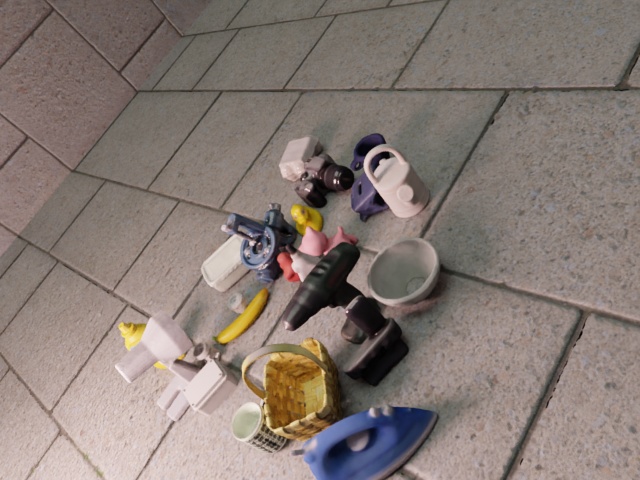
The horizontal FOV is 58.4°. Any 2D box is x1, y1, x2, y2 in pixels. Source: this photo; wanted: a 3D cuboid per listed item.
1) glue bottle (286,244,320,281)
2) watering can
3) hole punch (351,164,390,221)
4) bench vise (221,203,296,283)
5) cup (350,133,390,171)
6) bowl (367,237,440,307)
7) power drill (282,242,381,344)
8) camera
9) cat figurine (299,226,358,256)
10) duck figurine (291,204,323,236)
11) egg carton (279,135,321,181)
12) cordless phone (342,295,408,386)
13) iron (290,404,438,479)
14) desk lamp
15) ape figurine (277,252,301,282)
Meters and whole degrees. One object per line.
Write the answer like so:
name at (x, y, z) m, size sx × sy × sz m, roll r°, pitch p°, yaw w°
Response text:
glue bottle at (-0.030, 0.061, 1.349) m, size 0.078 × 0.174 × 0.037 m, roll -41°, pitch 40°, yaw 3°
watering can at (0.177, -0.144, 1.340) m, size 0.101 × 0.195 × 0.172 m, roll -50°, pitch 40°, yaw -7°
hole punch at (0.119, -0.121, 1.449) m, size 0.101 × 0.091 × 0.108 m, roll -22°, pitch 44°, yaw 24°
bench vise at (-0.170, -0.020, 1.500) m, size 0.121 × 0.220 × 0.207 m, roll -21°, pitch 45°, yaw 25°
cup at (0.139, -0.209, 1.506) m, size 0.118 × 0.095 × 0.091 m, roll -47°, pitch 40°, yaw -4°
bowl at (0.189, 0.080, 1.228) m, size 0.167 × 0.075 × 0.167 m, roll -22°, pitch 44°, yaw 24°
power drill at (0.035, 0.130, 1.207) m, size 0.075 × 0.209 × 0.230 m, roll 8°, pitch 62°, yaw 43°
camera at (0.015, -0.168, 1.570) m, size 0.136 × 0.101 × 0.143 m, roll 18°, pitch 68°, yaw 47°
cat figurine at (0.013, 0.005, 1.406) m, size 0.127 × 0.118 × 0.067 m, roll -24°, pitch 43°, yaw 22°
duck figurine at (-0.045, -0.065, 1.541) m, size 0.077 × 0.086 × 0.104 m, roll -35°, pitch 40°, yaw 10°
egg carton at (-0.058, -0.249, 1.726) m, size 0.107 × 0.070 × 0.150 m, roll -6°, pitch 52°, yaw 36°
cordless phone at (0.078, 0.192, 1.135) m, size 0.148 × 0.186 × 0.093 m, roll -49°, pitch 40°, yaw -6°
iron at (0.076, 0.353, 1.031) m, size 0.258 × 0.142 × 0.118 m, roll -35°, pitch 41°, yaw 10°
desk lamp at (-0.376, 0.302, 1.394) m, size 0.117 × 0.214 × 0.203 m, roll 20°, pitch 70°, yaw 47°
ape figurine at (-0.073, 0.061, 1.449) m, size 0.075 × 0.092 × 0.078 m, roll 9°, pitch 62°, yaw 44°
